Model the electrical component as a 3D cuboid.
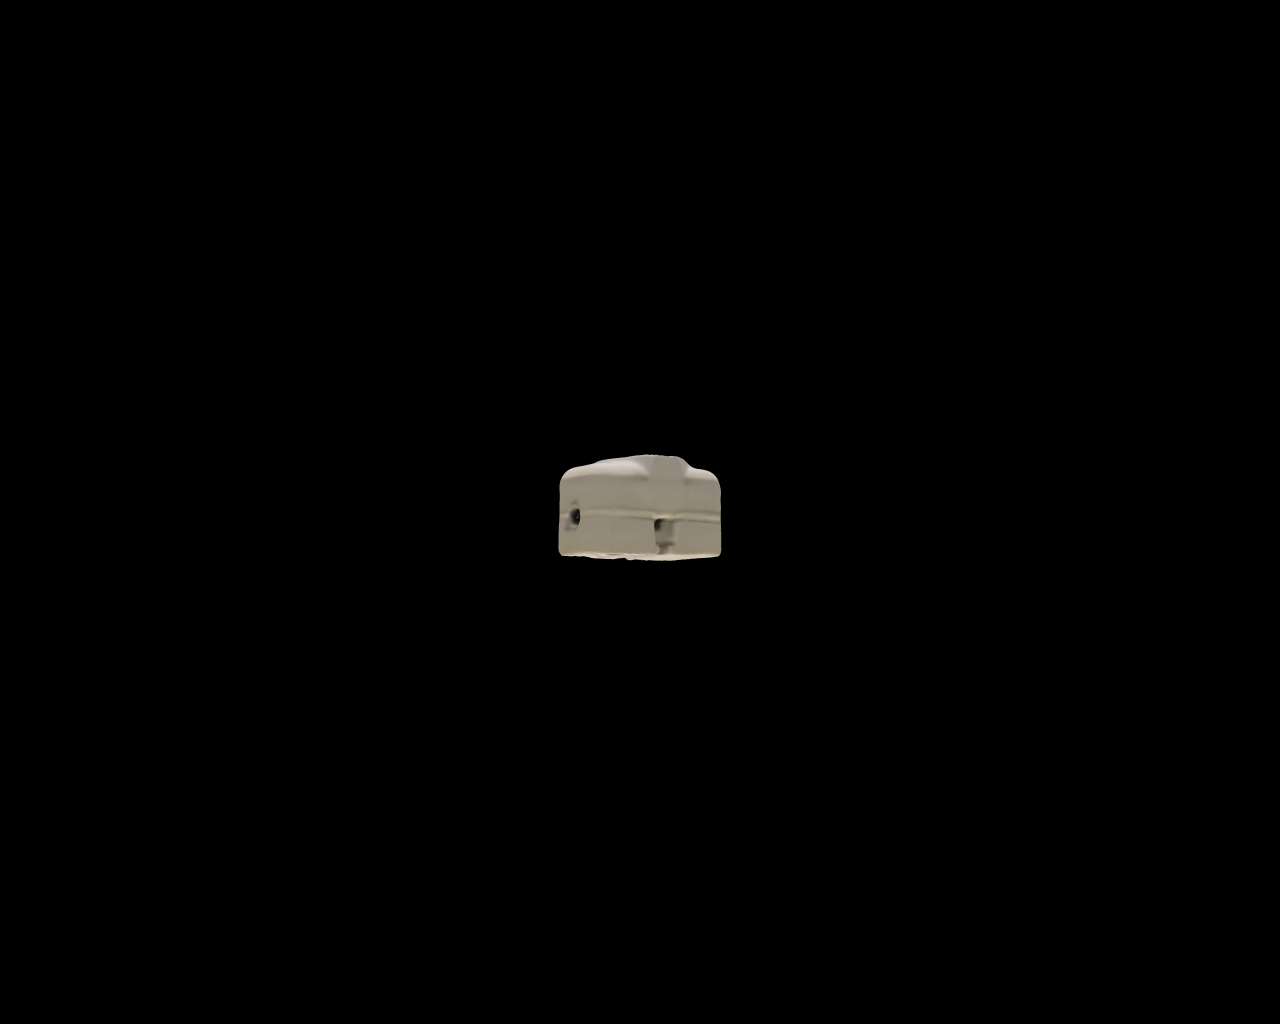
[{"bbox_3d":[0.001,-0.003,0.650,0.095,0.059,0.053,3,-6,-33],"label":"electrical component"}]
